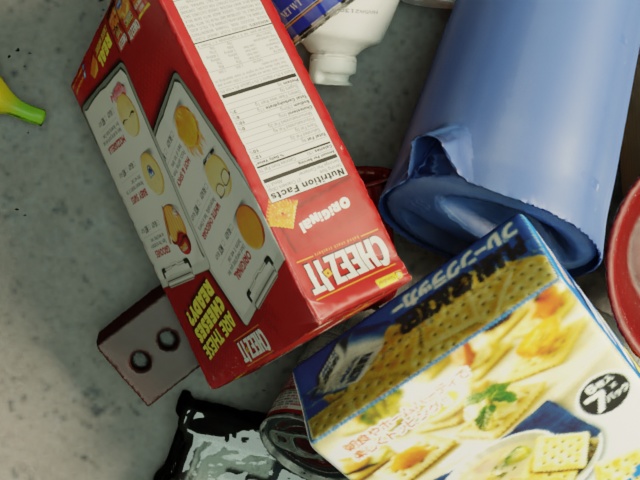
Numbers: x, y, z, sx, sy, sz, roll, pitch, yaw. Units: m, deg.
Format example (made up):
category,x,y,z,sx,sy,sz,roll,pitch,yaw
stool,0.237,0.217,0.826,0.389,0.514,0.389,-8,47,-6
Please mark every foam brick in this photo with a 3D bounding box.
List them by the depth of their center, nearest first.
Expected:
category,x,y,z,sx,sy,sz,roll,pitch,yaw
foam brick,-0.099,0.061,0.693,0.078,0.051,0.053,-39,101,-4

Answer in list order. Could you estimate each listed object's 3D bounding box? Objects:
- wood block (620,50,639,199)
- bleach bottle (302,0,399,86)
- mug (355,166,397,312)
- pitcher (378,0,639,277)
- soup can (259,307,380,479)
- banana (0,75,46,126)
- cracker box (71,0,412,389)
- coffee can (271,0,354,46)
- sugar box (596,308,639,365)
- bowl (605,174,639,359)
category,x,y,z,sx,sy,sz,roll,pitch,yaw
wood block,0.263,-0.063,0.726,0.090,0.091,0.206,-7,97,-9
bleach bottle,0.005,-0.225,0.679,0.102,0.068,0.251,2,98,-7
mug,-0.005,0.001,0.692,0.117,0.093,0.081,-2,103,21
pitcher,0.137,-0.101,0.663,0.145,0.149,0.242,19,73,-1
soup can,0.013,0.097,0.686,0.068,0.069,0.102,41,51,-12
banana,-0.224,-0.163,0.659,0.069,0.037,0.198,-14,100,-27
cracker box,-0.054,-0.039,0.605,0.072,0.164,0.214,-23,82,-30
coffee can,-0.016,-0.196,0.601,0.103,0.103,0.140,-38,99,-5
sugar box,0.238,0.120,0.764,0.176,0.048,0.093,27,92,-8
bowl,0.242,0.011,0.654,0.162,0.055,0.162,-1,97,-8
